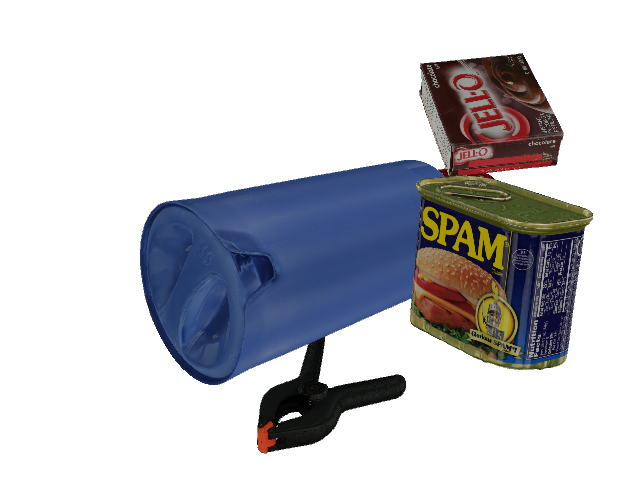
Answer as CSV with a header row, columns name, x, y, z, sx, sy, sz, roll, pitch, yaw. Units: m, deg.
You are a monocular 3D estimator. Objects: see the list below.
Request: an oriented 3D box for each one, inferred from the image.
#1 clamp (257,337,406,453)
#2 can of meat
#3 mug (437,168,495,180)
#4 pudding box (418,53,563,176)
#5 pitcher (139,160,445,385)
name,x,y,z,sx,sy,sz,roll,pitch,yaw
clamp,-0.010,0.154,1.084,0.171,0.039,0.120,-23,34,-37
can of meat,0.095,0.016,0.591,0.057,0.084,0.102,-8,20,-33
mug,0.165,-0.034,1.246,0.093,0.081,0.117,17,33,36
pudding box,0.135,-0.103,0.865,0.090,0.039,0.113,-6,43,-7
pitcher,-0.011,0.013,0.823,0.242,0.145,0.149,-16,41,-37
